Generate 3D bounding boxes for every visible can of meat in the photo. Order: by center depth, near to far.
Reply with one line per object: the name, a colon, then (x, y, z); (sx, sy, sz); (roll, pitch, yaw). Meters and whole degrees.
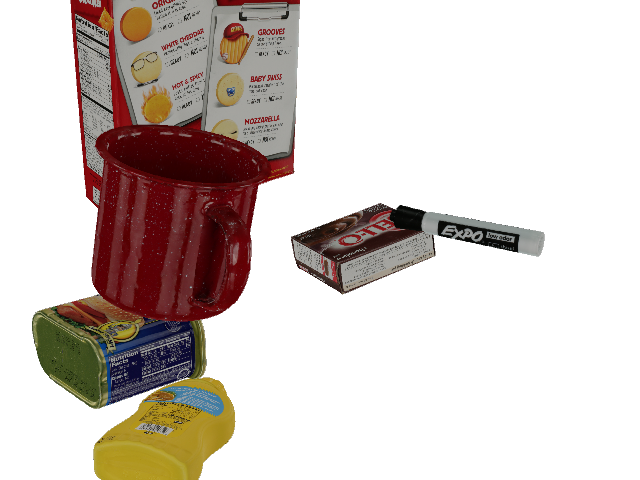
can of meat: (-0.145, 0.073, 0.761); (0.083, 0.057, 0.102); (-16, 24, -39)

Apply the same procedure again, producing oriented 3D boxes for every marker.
marker: (0.110, -0.009, 0.817); (0.121, 0.020, 0.020); (12, 5, 24)

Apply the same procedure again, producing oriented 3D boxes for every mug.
mug: (-0.071, -0.004, 0.565); (0.093, 0.081, 0.117); (-6, 28, -38)

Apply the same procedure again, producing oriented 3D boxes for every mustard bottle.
mustard bottle: (-0.137, 0.181, 1.042); (0.096, 0.058, 0.191); (6, 18, 15)

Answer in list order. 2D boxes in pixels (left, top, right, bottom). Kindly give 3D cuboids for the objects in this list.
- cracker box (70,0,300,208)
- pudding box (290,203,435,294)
cracker box: (-0.098, -0.135, 0.794); (0.163, 0.214, 0.072); (-21, 36, -35)
pudding box: (0.042, 0.006, 1.043); (0.113, 0.039, 0.090); (-23, 26, -24)
